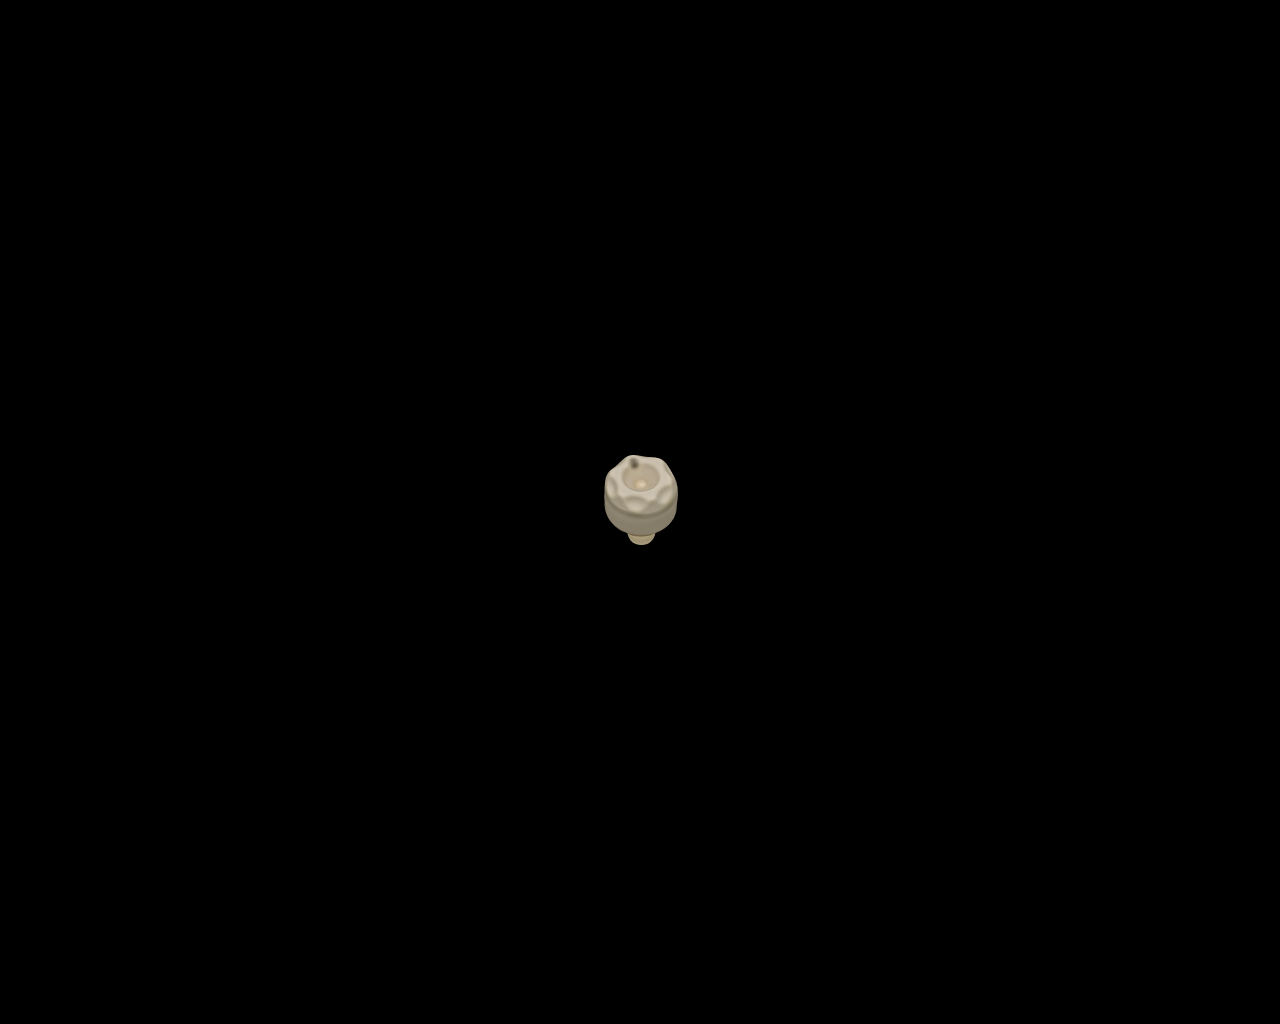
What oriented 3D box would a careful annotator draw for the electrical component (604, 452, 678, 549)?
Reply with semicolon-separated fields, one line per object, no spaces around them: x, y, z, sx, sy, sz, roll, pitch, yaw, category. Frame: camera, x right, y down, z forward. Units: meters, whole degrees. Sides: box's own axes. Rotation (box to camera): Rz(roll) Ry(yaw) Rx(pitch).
0.001;-0.003;0.650;0.043;0.043;0.062;0;-38;0;electrical component
